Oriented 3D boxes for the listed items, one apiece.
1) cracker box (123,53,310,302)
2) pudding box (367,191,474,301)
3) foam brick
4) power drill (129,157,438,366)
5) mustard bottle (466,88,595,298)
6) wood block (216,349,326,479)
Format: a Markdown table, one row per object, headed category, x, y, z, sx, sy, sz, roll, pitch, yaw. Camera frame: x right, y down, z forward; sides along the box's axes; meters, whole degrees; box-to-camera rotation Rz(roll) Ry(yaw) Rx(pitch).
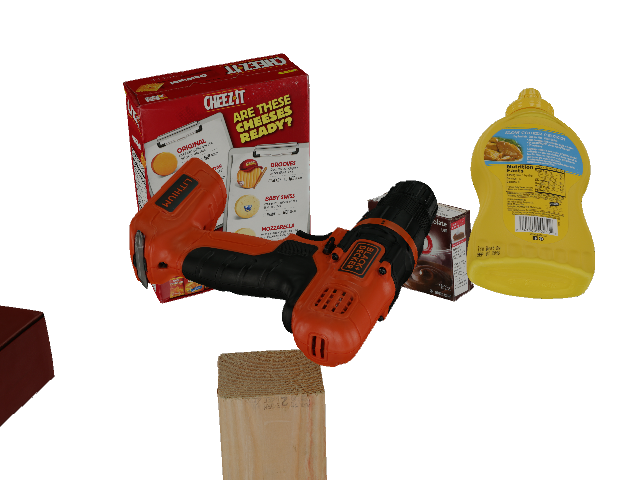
| category | x | y | z | sx | sy | sz | roll | pitch | yaw |
| --- | --- | --- | --- | --- | --- | --- | --- | --- | --- |
| cracker box | -0.095 | -0.060 | 1.032 | 0.164 | 0.214 | 0.072 | -14 | 34 | -19 |
| pudding box | 0.102 | 0.004 | 1.096 | 0.114 | 0.090 | 0.039 | 14 | 30 | 41 |
| foam brick | -0.223 | 0.084 | 0.709 | 0.053 | 0.051 | 0.078 | 7 | 29 | 23 |
| power drill | -0.024 | -0.003 | 0.754 | 0.188 | 0.057 | 0.184 | 15 | 39 | 20 |
| mustard bottle | 0.170 | -0.047 | 0.867 | 0.096 | 0.191 | 0.058 | 6 | -33 | 3 |
| wood block | -0.041 | 0.208 | 0.937 | 0.090 | 0.206 | 0.091 | -3 | 19 | -4 |
